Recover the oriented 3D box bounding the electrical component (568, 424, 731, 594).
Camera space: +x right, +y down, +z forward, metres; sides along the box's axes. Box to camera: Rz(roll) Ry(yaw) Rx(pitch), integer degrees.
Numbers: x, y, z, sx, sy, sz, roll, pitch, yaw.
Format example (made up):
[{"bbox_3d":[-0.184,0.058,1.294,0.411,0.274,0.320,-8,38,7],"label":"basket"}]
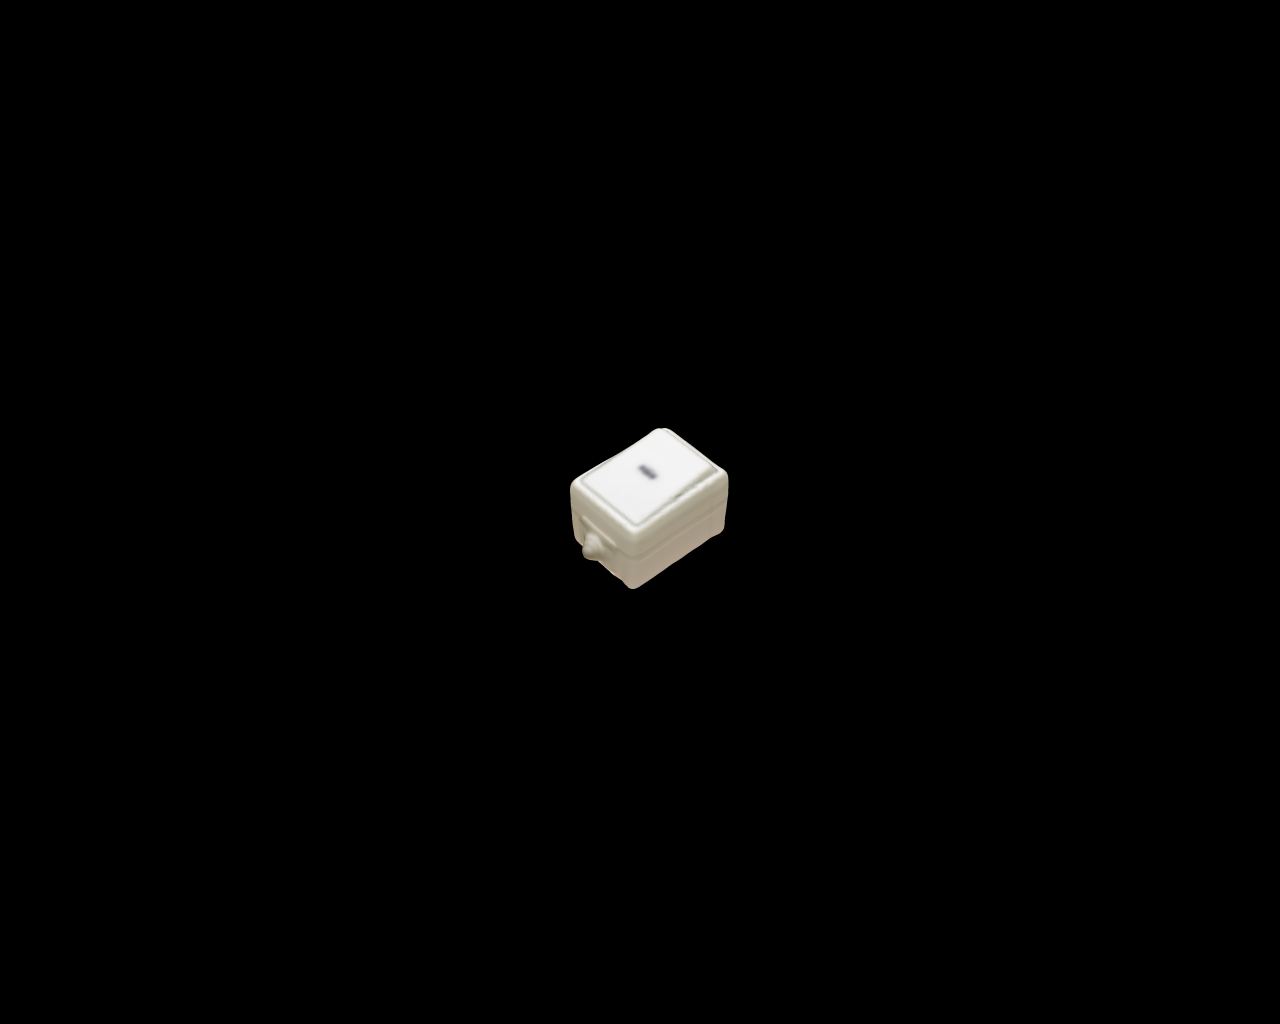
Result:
[{"bbox_3d":[0.001,-0.003,0.650,0.096,0.061,0.062,-32,54,-27],"label":"electrical component"}]
